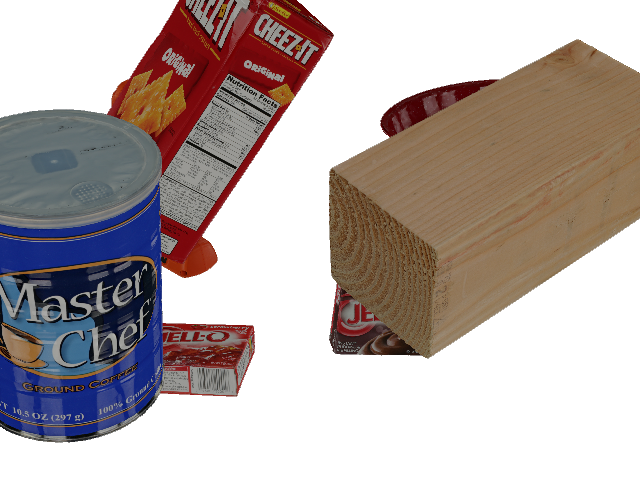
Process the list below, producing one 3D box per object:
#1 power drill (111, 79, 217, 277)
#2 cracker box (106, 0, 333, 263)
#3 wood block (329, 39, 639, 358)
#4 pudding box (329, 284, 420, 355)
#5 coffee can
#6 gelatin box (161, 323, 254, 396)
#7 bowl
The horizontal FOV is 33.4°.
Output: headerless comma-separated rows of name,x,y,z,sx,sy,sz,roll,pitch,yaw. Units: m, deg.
power drill,-0.142,-0.059,1.102,0.185,0.188,0.057,29,38,33
cracker box,-0.099,-0.114,0.849,0.072,0.214,0.164,26,16,-31
wood block,0.112,-0.030,0.645,0.205,0.090,0.091,-29,49,-27
pudding box,0.070,0.076,1.139,0.113,0.090,0.039,1,27,-10
coffee can,-0.132,0.018,0.551,0.103,0.140,0.103,3,34,-2
gelatin box,-0.103,0.095,0.867,0.089,0.030,0.073,1,22,8
bowl,0.134,-0.085,0.902,0.162,0.055,0.162,-8,25,4
